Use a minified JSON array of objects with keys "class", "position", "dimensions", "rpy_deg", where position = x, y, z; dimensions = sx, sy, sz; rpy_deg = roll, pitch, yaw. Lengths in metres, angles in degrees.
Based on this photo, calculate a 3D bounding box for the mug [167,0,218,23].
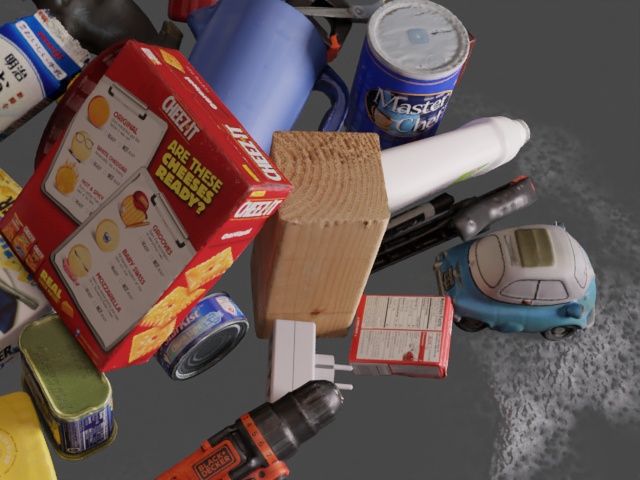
[{"class":"mug","position":[-0.112,-0.273,1.157],"dimensions":[0.093,0.081,0.117],"rpy_deg":[19,16,41]}]

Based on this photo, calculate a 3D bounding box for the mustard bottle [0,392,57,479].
[{"class":"mustard bottle","position":[-0.314,0.195,0.853],"dimensions":[0.191,0.058,0.096],"rpy_deg":[-17,68,-19]}]

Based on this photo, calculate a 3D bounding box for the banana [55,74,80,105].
[{"class":"banana","position":[-0.275,-0.155,1.091],"dimensions":[0.069,0.037,0.198],"rpy_deg":[-23,65,-24]}]

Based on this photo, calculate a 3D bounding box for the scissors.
[{"class":"scissors","position":[0.056,-0.238,1.187],"dimensions":[0.201,0.016,0.096],"rpy_deg":[-21,71,-36]}]

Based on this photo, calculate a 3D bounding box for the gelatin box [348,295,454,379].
[{"class":"gelatin box","position":[0.076,0.089,0.987],"dimensions":[0.089,0.030,0.073],"rpy_deg":[0,56,16]}]

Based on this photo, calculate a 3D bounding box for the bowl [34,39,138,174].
[{"class":"bowl","position":[-0.198,-0.107,0.999],"dimensions":[0.055,0.162,0.162],"rpy_deg":[33,49,-34]}]

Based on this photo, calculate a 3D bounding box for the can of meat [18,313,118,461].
[{"class":"can of meat","position":[-0.214,0.123,0.899],"dimensions":[0.057,0.084,0.102],"rpy_deg":[-24,65,-23]}]

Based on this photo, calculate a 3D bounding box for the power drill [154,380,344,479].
[{"class":"power drill","position":[-0.025,0.226,0.861],"dimensions":[0.184,0.057,0.188],"rpy_deg":[-33,66,-4]}]

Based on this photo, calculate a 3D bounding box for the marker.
[{"class":"marker","position":[0.086,-0.019,1.078],"dimensions":[0.121,0.020,0.020],"rpy_deg":[-24,65,-22]}]

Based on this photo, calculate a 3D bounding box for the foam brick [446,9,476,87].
[{"class":"foam brick","position":[0.126,-0.201,1.165],"dimensions":[0.052,0.078,0.051],"rpy_deg":[-28,66,-26]}]

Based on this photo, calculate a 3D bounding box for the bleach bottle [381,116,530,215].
[{"class":"bleach bottle","position":[0.110,-0.074,1.082],"dimensions":[0.250,0.103,0.068],"rpy_deg":[-21,87,-31]}]

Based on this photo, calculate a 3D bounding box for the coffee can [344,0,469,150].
[{"class":"coffee can","position":[0.086,-0.162,1.095],"dimensions":[0.102,0.140,0.103],"rpy_deg":[4,57,-7]}]

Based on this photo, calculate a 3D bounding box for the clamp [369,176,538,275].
[{"class":"clamp","position":[0.147,-0.022,1.029],"dimensions":[0.209,0.165,0.036],"rpy_deg":[-24,92,-32]}]

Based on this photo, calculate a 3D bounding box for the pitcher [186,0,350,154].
[{"class":"pitcher","position":[-0.082,-0.111,1.048],"dimensions":[0.149,0.145,0.242],"rpy_deg":[2,55,32]}]

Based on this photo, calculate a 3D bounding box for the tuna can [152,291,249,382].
[{"class":"tuna can","position":[-0.105,0.086,0.940],"dimensions":[0.086,0.086,0.034],"rpy_deg":[-31,70,-25]}]

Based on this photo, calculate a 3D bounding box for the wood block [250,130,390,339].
[{"class":"wood block","position":[-0.006,0.002,0.937],"dimensions":[0.090,0.206,0.090],"rpy_deg":[0,58,-10]}]

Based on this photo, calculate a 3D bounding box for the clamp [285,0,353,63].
[{"class":"clamp","position":[0.000,-0.280,1.217],"dimensions":[0.120,0.039,0.171],"rpy_deg":[-18,70,-20]}]

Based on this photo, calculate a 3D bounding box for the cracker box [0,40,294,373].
[{"class":"cracker box","position":[-0.145,-0.025,0.860],"dimensions":[0.164,0.214,0.072],"rpy_deg":[50,25,18]}]
